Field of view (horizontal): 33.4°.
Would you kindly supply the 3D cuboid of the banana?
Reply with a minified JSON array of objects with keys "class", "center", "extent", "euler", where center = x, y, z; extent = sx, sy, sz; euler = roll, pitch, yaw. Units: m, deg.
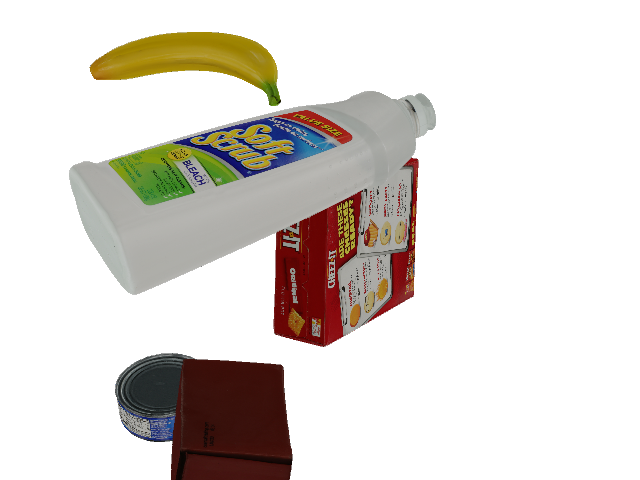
[{"class":"banana","center":[-0.120,-0.170,1.009],"extent":[0.198,0.037,0.069],"euler":[9,45,19]}]

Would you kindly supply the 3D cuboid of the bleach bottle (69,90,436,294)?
[{"class":"bleach bottle","center":[-0.037,-0.051,0.736],"extent":[0.250,0.068,0.103],"euler":[-23,42,-20]}]

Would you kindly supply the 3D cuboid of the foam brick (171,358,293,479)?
[{"class":"foam brick","center":[-0.044,0.100,0.513],"extent":[0.053,0.051,0.078],"euler":[6,26,-8]}]

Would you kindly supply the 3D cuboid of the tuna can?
[{"class":"tuna can","center":[-0.140,0.141,0.962],"extent":[0.086,0.034,0.086],"euler":[-1,33,0]}]

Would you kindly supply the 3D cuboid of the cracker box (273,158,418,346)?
[{"class":"cracker box","center":[0.030,0.002,1.141],"extent":[0.072,0.164,0.213],"euler":[9,16,29]}]
